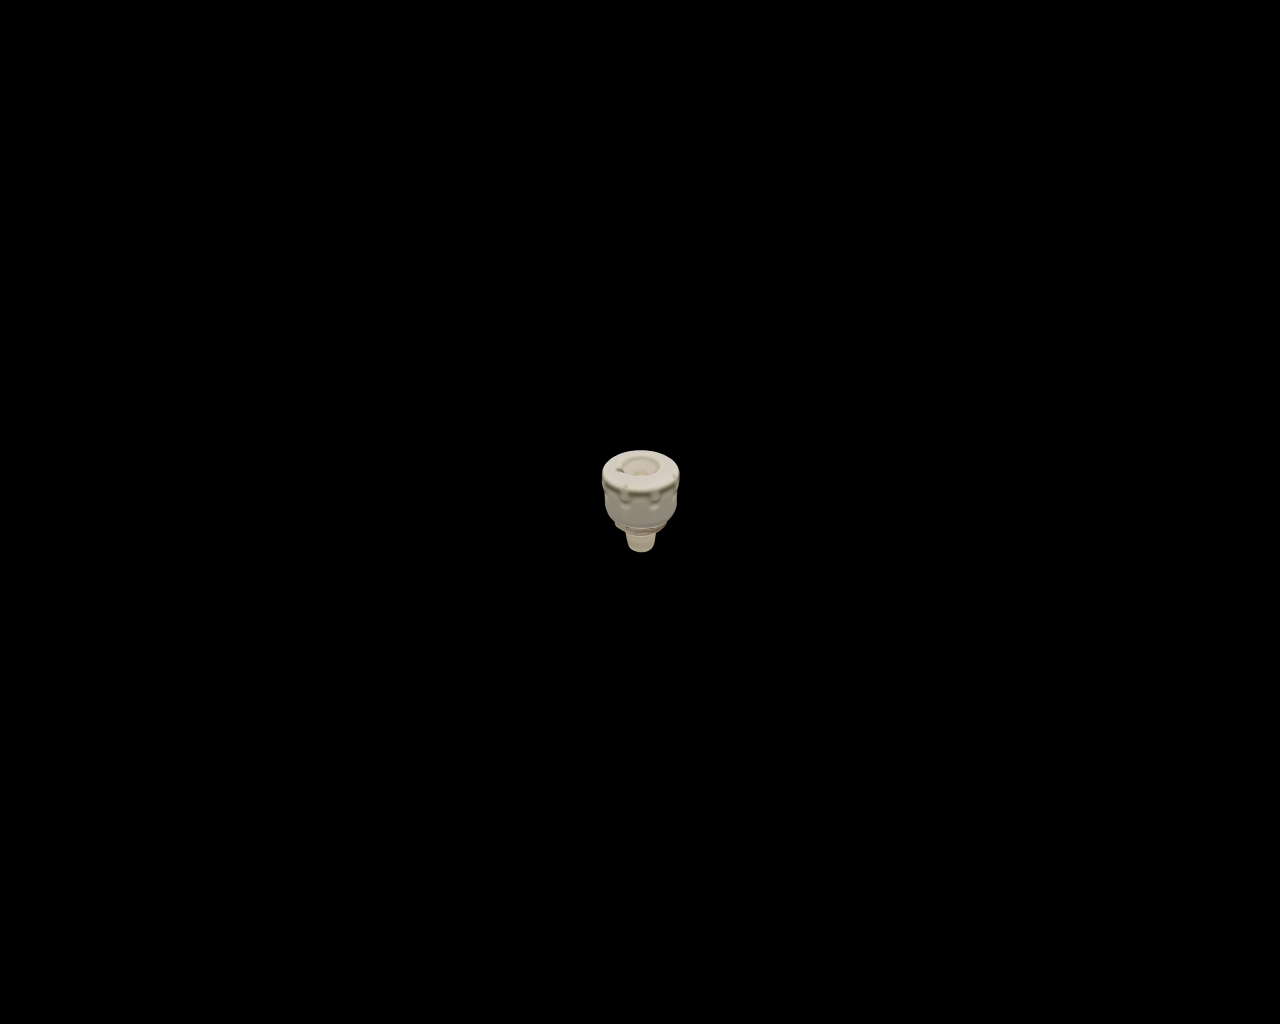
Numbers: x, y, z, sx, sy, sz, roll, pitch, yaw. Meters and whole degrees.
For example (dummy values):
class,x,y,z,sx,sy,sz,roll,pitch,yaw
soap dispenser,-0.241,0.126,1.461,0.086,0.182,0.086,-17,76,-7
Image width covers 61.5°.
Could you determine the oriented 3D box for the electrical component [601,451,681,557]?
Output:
class,x,y,z,sx,sy,sz,roll,pitch,yaw
electrical component,0.001,-0.003,0.650,0.048,0.062,0.048,0,34,0
